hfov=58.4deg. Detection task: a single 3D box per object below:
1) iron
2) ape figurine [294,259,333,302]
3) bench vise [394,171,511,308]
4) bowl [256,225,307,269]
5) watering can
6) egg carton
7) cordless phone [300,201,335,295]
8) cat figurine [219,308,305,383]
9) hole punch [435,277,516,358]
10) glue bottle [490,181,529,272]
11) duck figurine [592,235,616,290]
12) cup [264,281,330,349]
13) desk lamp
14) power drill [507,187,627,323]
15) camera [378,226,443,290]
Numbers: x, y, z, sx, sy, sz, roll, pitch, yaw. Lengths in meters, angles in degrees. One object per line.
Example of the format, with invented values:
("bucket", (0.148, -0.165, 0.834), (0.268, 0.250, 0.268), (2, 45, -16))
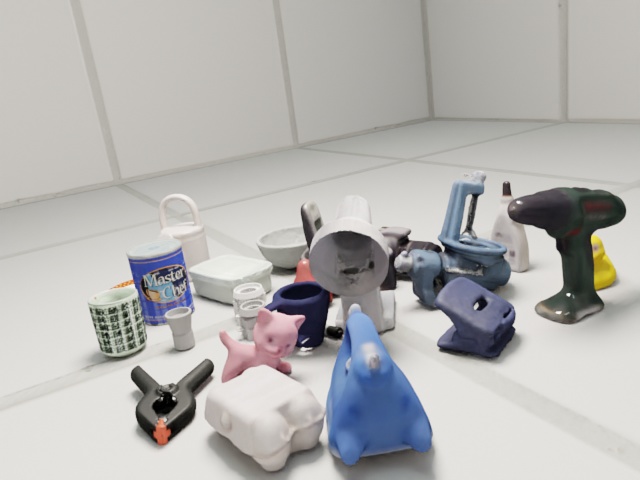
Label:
("iron", (0.055, 0.151, 0.701), (0.118, 0.141, 0.258), (-9, 17, -3))
("ape figurine", (-0.019, 0.079, 1.058), (0.076, 0.092, 0.077), (-21, 22, -38))
("bench vise", (0.234, 0.000, 0.984), (0.208, 0.220, 0.121), (-18, 20, -30))
("bowl", (-0.058, 0.022, 1.294), (0.167, 0.075, 0.167), (-7, 17, 2))
("watering can", (-0.310, -0.007, 1.295), (0.101, 0.194, 0.172), (-11, 17, -9))
("egg carton", (-0.070, 0.210, 0.689), (0.107, 0.069, 0.149), (-21, 21, -37))
("cordless phone", (0.010, 0.004, 1.131), (0.094, 0.185, 0.148), (-2, 18, 18))
("cat figurine", (-0.083, 0.147, 0.817), (0.127, 0.118, 0.067), (-5, 17, 9))
("hole punch", (0.232, 0.110, 0.847), (0.100, 0.091, 0.109), (5, 21, 36))
("glue bottle", (0.362, -0.028, 1.100), (0.037, 0.173, 0.077), (-18, 20, -30))
("duck figurine", (0.476, 0.032, 1.004), (0.077, 0.086, 0.105), (9, 24, 44))
("cup", (-0.034, 0.127, 0.903), (0.118, 0.095, 0.091), (-19, 20, -34))
("desk lamp", (0.058, 0.045, 0.926), (0.117, 0.214, 0.203), (-5, 17, 10))
("power drill", (0.383, 0.015, 0.888), (0.230, 0.208, 0.075), (-17, 19, -27))
("camera", (0.161, 0.030, 1.124), (0.136, 0.101, 0.143), (4, 20, 34))
